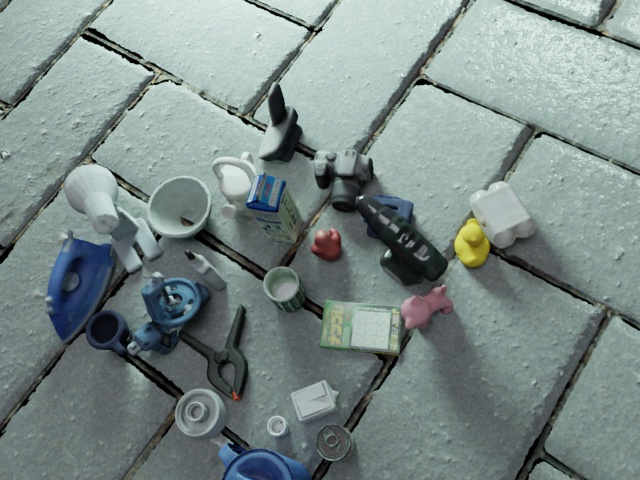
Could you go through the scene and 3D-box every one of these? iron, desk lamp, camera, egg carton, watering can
[{"bbox_3d":[-0.595,0.107,1.359,0.118,0.142,0.258,7,69,13],"label":"iron"},{"bbox_3d":[-0.496,-0.054,1.369,0.118,0.214,0.203,-35,66,-5],"label":"desk lamp"},{"bbox_3d":[0.049,-0.144,1.372,0.143,0.101,0.137,6,69,12],"label":"camera"},{"bbox_3d":[0.408,-0.057,1.290,0.107,0.069,0.150,-25,66,-1],"label":"egg carton"},{"bbox_3d":[-0.191,-0.133,1.358,0.101,0.194,0.173,-14,66,4],"label":"watering can"}]

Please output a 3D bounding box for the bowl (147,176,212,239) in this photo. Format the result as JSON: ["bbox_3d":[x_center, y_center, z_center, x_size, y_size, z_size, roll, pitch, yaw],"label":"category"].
[{"bbox_3d":[-0.338,-0.070,1.424,0.167,0.075,0.167,-3,67,9],"label":"bowl"}]

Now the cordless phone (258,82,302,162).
[{"bbox_3d":[-0.115,-0.289,1.415,0.094,0.185,0.147,10,70,14],"label":"cordless phone"}]

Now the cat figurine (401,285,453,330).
[{"bbox_3d":[0.221,0.140,1.215,0.128,0.118,0.067,-36,66,-6],"label":"cat figurine"}]

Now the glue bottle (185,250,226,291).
[{"bbox_3d":[-0.269,0.060,1.304,0.078,0.173,0.037,40,80,22],"label":"glue bottle"}]

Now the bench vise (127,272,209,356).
[{"bbox_3d":[-0.342,0.162,1.249,0.121,0.220,0.207,17,72,16],"label":"bench vise"}]

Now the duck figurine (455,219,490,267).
[{"bbox_3d":[0.339,0.003,1.269,0.077,0.086,0.104,0,68,10],"label":"duck figurine"}]

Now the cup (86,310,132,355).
[{"bbox_3d":[-0.465,0.224,1.313,0.092,0.095,0.117,-42,67,-8],"label":"cup"}]

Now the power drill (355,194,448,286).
[{"bbox_3d":[0.171,0.015,1.226,0.229,0.209,0.076,39,79,22],"label":"power drill"}]

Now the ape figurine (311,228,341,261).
[{"bbox_3d":[0.012,0.005,1.322,0.078,0.092,0.076,-24,66,0],"label":"ape figurine"}]

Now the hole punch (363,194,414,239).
[{"bbox_3d":[0.157,-0.059,1.323,0.108,0.091,0.101,11,70,14],"label":"hole punch"}]
